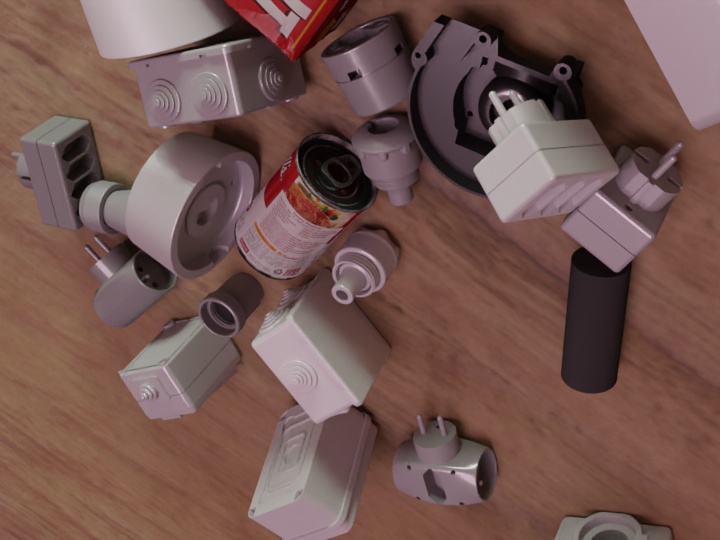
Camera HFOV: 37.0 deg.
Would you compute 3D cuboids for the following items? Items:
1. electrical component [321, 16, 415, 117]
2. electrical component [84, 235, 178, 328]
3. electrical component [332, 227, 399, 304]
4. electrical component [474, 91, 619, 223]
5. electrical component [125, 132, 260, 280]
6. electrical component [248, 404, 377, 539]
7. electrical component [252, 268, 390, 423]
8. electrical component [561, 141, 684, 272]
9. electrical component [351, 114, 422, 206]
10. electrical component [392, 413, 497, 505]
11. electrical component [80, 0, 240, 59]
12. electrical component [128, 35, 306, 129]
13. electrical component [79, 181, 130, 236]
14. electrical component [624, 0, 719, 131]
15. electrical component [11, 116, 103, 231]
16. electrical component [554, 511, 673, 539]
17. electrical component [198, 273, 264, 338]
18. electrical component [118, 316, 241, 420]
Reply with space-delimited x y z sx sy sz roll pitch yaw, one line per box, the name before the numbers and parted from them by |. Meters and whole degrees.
electrical component | 0.009 -0.134 0.715 0.055 0.055 0.047 -12 119 36
electrical component | -0.211 0.003 0.947 0.079 0.044 0.077 48 132 -7
electrical component | 0.000 0.000 0.807 0.043 0.062 0.043 17 135 19
electrical component | 0.101 -0.074 0.633 0.047 0.066 0.076 -43 66 43
electrical component | -0.133 -0.054 0.823 0.060 0.108 0.108 28 132 19
electrical component | -0.038 0.169 0.913 0.057 0.113 0.078 38 135 -23
electrical component | -0.030 0.060 0.846 0.048 0.099 0.099 -32 102 28
electrical component | 0.173 -0.050 0.668 0.047 0.065 0.076 39 133 1
electrical component | 0.023 -0.075 0.755 0.048 0.048 0.062 5 130 28
electrical component | 0.066 0.151 0.889 0.077 0.043 0.079 0 121 31
electrical component | -0.140 -0.180 0.742 0.099 0.099 0.064 -14 108 37
electrical component | -0.096 -0.133 0.749 0.100 0.100 0.048 -2 107 32
electrical component | -0.201 -0.050 0.905 0.055 0.045 0.045 12 127 24
electrical component | 0.193 -0.144 0.582 0.057 0.078 0.113 -20 110 42
electrical component | -0.266 -0.085 0.916 0.076 0.047 0.083 11 126 24
electrical component | 0.182 0.262 0.825 0.089 0.150 0.061 -1 122 31
electrical component | -0.107 0.028 0.903 0.040 0.046 0.040 16 128 21
electrical component | -0.159 0.091 0.943 0.062 0.096 0.061 -13 115 37
